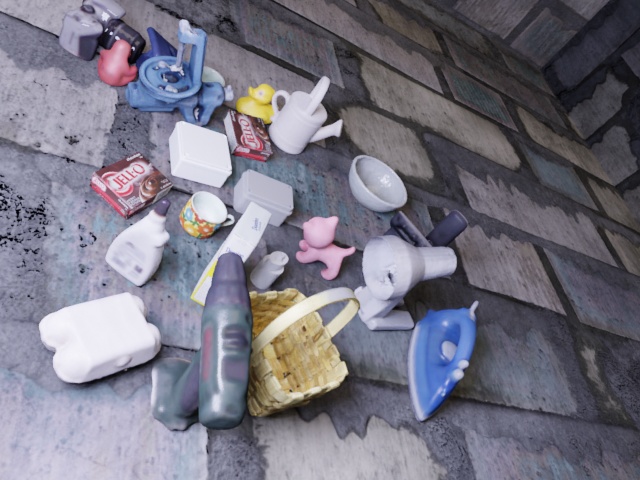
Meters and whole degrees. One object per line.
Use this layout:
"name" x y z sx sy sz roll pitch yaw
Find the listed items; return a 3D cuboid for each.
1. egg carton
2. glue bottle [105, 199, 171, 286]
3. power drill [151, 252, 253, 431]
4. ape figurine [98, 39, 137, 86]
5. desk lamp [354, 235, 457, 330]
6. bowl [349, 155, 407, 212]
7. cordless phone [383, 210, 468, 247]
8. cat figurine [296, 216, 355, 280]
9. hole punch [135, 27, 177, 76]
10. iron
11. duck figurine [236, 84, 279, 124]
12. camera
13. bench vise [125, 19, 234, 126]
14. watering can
"egg carton" -0.297 0.134 0.787 0.151 0.069 0.107 -15 65 -48
"glue bottle" -0.263 -0.004 0.866 0.078 0.173 0.037 40 37 -4
"power drill" -0.156 0.158 0.777 0.076 0.208 0.229 15 45 -31
"ape figurine" -0.405 -0.362 1.153 0.078 0.092 0.076 40 37 -4
"desk lamp" 0.154 0.081 1.129 0.204 0.213 0.117 6 50 -38
"bowl" 0.132 -0.127 1.425 0.168 0.074 0.167 25 41 -23
"cordless phone" 0.252 -0.030 1.349 0.147 0.184 0.094 48 37 7
"cat figurine" 0.011 0.004 1.153 0.128 0.117 0.067 32 38 -14
"hole punch" -0.339 -0.395 1.246 0.101 0.091 0.108 6 50 -38
"iron" 0.258 0.231 1.137 0.119 0.141 0.258 36 37 -9
"duck figurine" -0.138 -0.333 1.372 0.105 0.086 0.077 14 46 -33
"camera" -0.437 -0.431 1.184 0.137 0.100 0.143 33 38 -12
"bench vise" -0.263 -0.342 1.156 0.208 0.219 0.121 -16 66 -49
"watering can" -0.026 -0.301 1.353 0.173 0.193 0.101 17 44 -30
